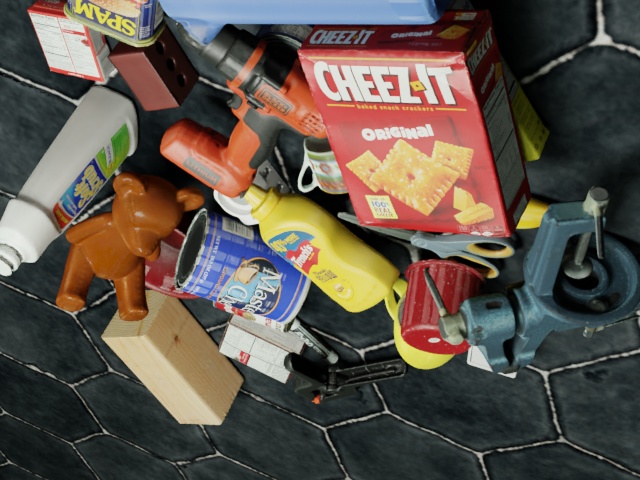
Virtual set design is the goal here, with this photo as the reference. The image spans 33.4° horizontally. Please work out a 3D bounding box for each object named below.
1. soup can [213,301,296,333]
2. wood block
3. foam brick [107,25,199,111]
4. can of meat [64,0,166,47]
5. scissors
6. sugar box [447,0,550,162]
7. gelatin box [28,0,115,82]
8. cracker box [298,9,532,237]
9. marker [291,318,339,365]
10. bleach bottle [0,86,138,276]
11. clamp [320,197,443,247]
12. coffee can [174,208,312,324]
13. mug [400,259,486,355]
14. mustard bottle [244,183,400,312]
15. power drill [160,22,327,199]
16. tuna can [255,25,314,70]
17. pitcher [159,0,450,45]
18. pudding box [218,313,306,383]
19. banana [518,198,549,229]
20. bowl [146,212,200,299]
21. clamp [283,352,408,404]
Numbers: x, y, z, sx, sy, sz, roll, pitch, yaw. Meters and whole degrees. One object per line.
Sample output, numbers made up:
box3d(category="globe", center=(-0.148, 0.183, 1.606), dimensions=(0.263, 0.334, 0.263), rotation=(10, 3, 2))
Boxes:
box3d(category="soup can", center=(-0.078, 0.072, 1.379), dimensions=(0.102, 0.068, 0.068), rotation=(20, 144, 9))
box3d(category="wood block", center=(-0.212, 0.174, 1.570), dimensions=(0.090, 0.090, 0.206), rotation=(-5, 133, 36))
box3d(category="foam brick", center=(-0.176, -0.185, 1.137), dimensions=(0.051, 0.053, 0.078), rotation=(-2, 136, 35))
box3d(category="can of meat", center=(-0.203, -0.254, 1.066), dimensions=(0.102, 0.057, 0.084), rotation=(24, 141, 4))
box3d(category="scissors", center=(0.126, -0.006, 1.150), dimensions=(0.201, 0.016, 0.096), rotation=(25, 146, -27))
box3d(category="sugar box", center=(0.132, -0.143, 0.999), dimensions=(0.094, 0.048, 0.176), rotation=(-12, 130, 42))
box3d(category="gelatin box", center=(-0.271, -0.221, 1.172), dimensions=(0.073, 0.030, 0.089), rotation=(14, 142, 19))
box3d(category="cracker box", center=(0.090, -0.102, 0.976), dimensions=(0.164, 0.072, 0.213), rotation=(6, 138, 30))
box3d(category="marker", center=(-0.021, 0.128, 1.451), dimensions=(0.121, 0.020, 0.020), rotation=(44, 141, -22))
box3d(category="bleach bottle", center=(-0.290, -0.057, 1.196), dimensions=(0.068, 0.250, 0.103), rotation=(22, 144, 7))
box3d(category="clamp", center=(0.045, -0.032, 1.196), dimensions=(0.172, 0.039, 0.120), rotation=(-16, 126, 39))
box3d(category="coffee can", center=(-0.090, 0.032, 1.276), dimensions=(0.140, 0.102, 0.103), rotation=(19, 147, -19))
box3d(category="mug", center=(0.147, 0.080, 1.198), dimensions=(0.117, 0.081, 0.093), rotation=(11, 155, 0))
box3d(category="mustard bottle", center=(-0.008, 0.002, 1.192), dimensions=(0.191, 0.058, 0.096), rotation=(39, 150, -15))
box3d(category="power drill", center=(-0.091, -0.132, 1.076), dimensions=(0.184, 0.057, 0.188), rotation=(35, 141, -12))
box3d(category="tuna can", center=(-0.029, -0.180, 1.064), dimensions=(0.086, 0.033, 0.086), rotation=(17, 143, 13))
box3d(category="pitcher", center=(-0.012, -0.254, 0.898), dimensions=(0.243, 0.145, 0.149), rotation=(7, 152, 20))
box3d(category="pudding box", center=(-0.081, 0.147, 1.498), dimensions=(0.113, 0.039, 0.090), rotation=(25, 144, 0))
box3d(category="banana", center=(0.148, -0.055, 1.103), dimensions=(0.197, 0.037, 0.070), rotation=(30, 145, -4))
box3d(category="bowl", center=(-0.198, 0.005, 1.381), dimensions=(0.162, 0.055, 0.162), rotation=(17, 143, 14))
box3d(category="clamp", center=(0.026, 0.190, 1.457), dimensions=(0.164, 0.036, 0.210), rotation=(3, 160, -5))
